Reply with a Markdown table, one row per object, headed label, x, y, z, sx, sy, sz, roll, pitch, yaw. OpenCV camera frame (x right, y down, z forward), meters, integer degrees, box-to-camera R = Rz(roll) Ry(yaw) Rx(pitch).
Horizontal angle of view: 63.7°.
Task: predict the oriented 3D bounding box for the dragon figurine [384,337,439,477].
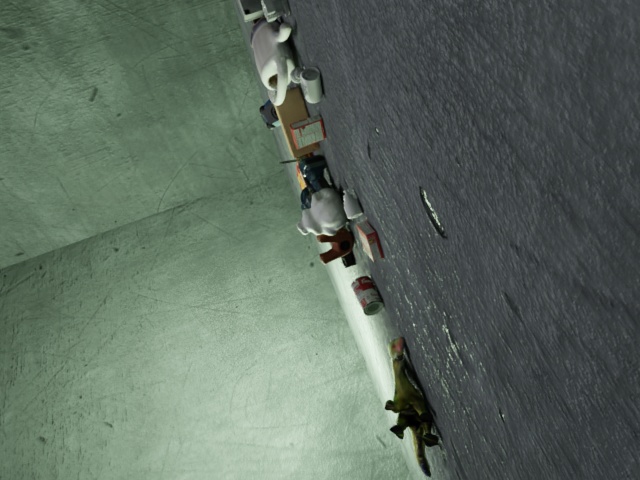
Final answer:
| label | x | y | z | sx | sy | sz | roll | pitch | yaw |
| --- | --- | --- | --- | --- | --- | --- | --- | --- | --- |
| dragon figurine | 0.253 | 0.447 | 1.455 | 0.248 | 0.122 | 0.402 | -84 | -19 | -58 |

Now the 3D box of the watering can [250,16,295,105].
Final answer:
| label | x | y | z | sx | sy | sz | roll | pitch | yaw |
| --- | --- | --- | --- | --- | --- | --- | --- | --- | --- |
| watering can | -0.124 | -0.534 | 1.439 | 0.341 | 0.104 | 0.228 | 110 | 146 | -64 |

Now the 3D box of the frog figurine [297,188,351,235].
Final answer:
| label | x | y | z | sx | sy | sz | roll | pitch | yaw |
| --- | --- | --- | --- | --- | --- | --- | --- | --- | --- |
| frog figurine | 0.005 | -0.077 | 1.520 | 0.124 | 0.160 | 0.136 | -130 | 20 | -72 |
